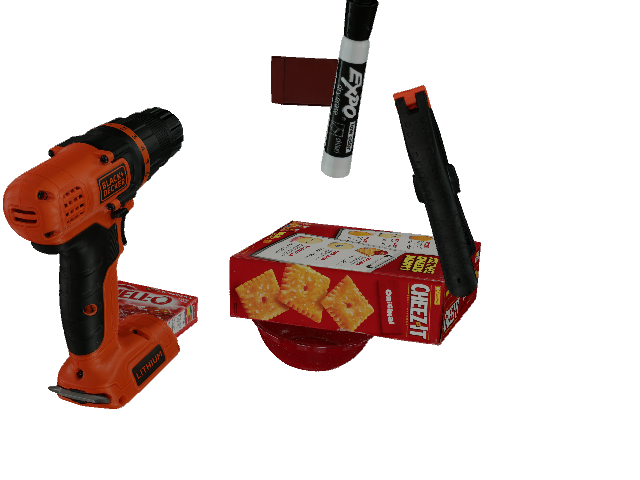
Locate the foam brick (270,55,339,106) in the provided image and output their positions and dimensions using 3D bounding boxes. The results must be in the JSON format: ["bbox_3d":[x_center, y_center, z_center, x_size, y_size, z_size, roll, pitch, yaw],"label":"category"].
[{"bbox_3d":[-0.011,-0.173,1.162,0.078,0.051,0.053,0,11,-17],"label":"foam brick"}]

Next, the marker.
[{"bbox_3d":[0.017,-0.094,0.646,0.020,0.121,0.020,6,33,-4],"label":"marker"}]

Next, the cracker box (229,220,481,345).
[{"bbox_3d":[0.038,0.039,1.067,0.214,0.072,0.164,7,16,19],"label":"cracker box"}]

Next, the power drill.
[{"bbox_3d":[-0.147,0.010,0.765,0.057,0.188,0.184,6,26,24],"label":"power drill"}]

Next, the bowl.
[{"bbox_3d":[-0.009,0.117,1.328,0.162,0.055,0.162,5,22,-2],"label":"bowl"}]

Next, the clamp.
[{"bbox_3d":[0.097,-0.038,0.874,0.039,0.171,0.120,-20,20,7],"label":"clamp"}]

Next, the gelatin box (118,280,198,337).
[{"bbox_3d":[-0.169,0.068,0.983,0.089,0.030,0.073,11,22,21],"label":"gelatin box"}]
